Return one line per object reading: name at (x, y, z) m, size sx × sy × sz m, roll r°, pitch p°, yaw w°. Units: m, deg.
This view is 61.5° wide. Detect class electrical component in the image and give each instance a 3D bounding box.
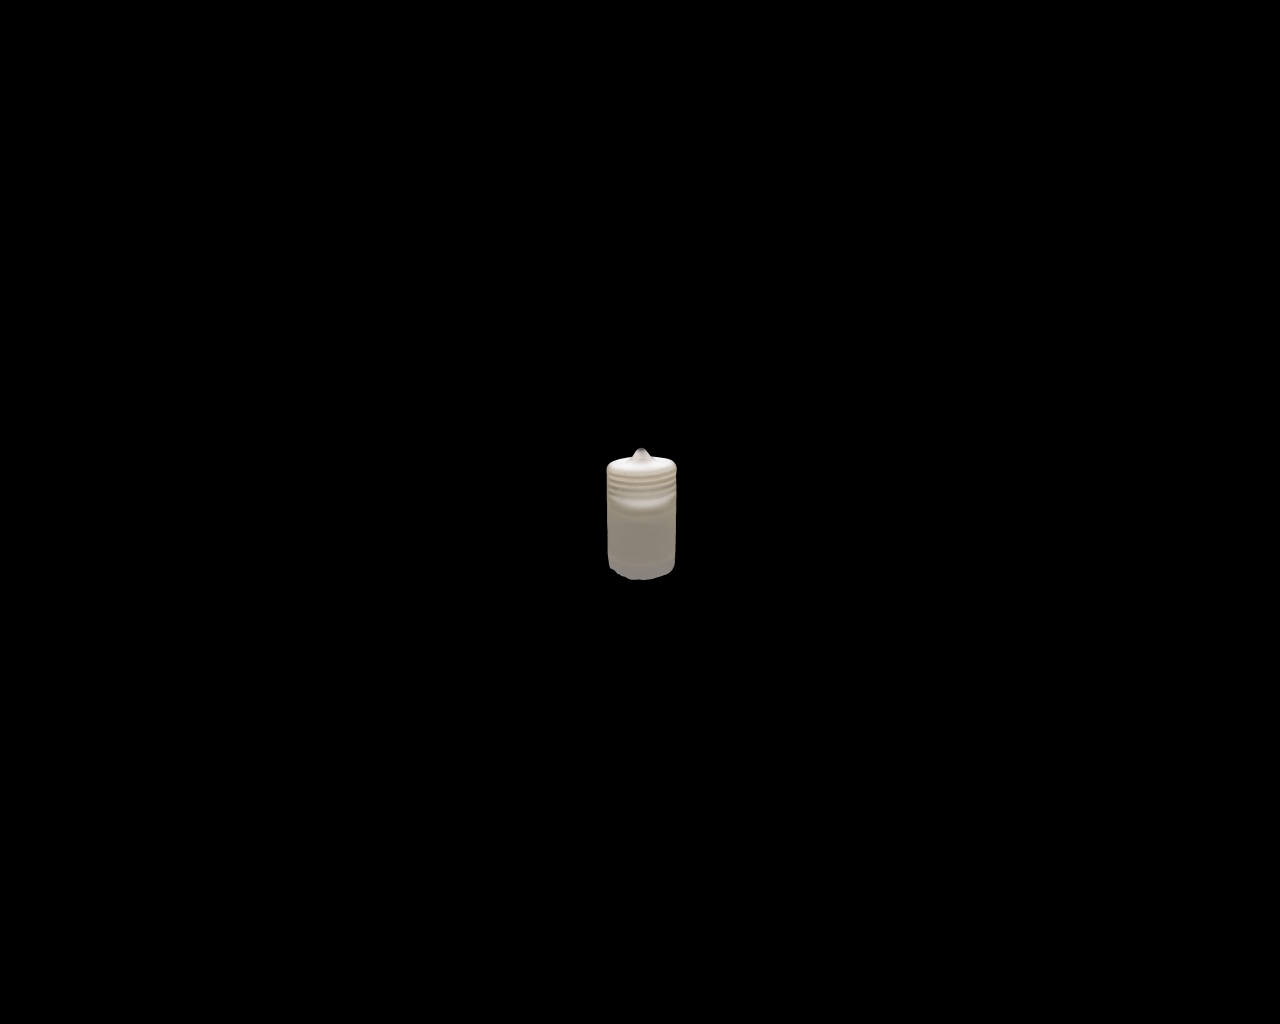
electrical component at (0.001, -0.003, 0.650) m, size 0.043 × 0.080 × 0.043 m, roll 0°, pitch 26°, yaw 0°
